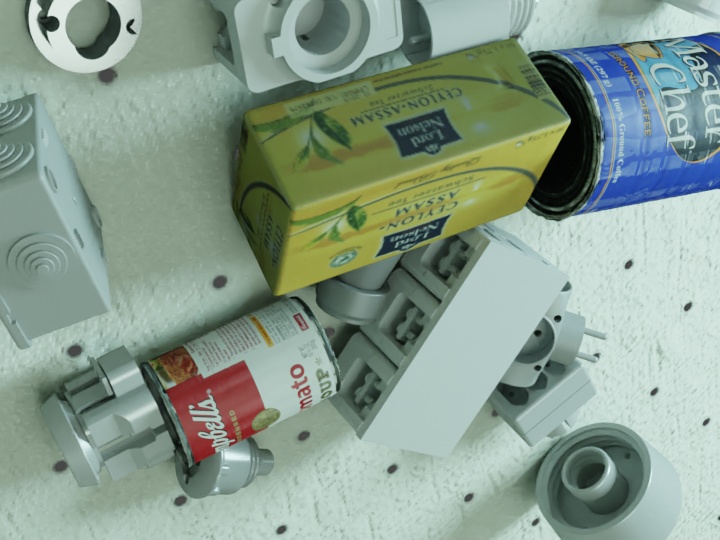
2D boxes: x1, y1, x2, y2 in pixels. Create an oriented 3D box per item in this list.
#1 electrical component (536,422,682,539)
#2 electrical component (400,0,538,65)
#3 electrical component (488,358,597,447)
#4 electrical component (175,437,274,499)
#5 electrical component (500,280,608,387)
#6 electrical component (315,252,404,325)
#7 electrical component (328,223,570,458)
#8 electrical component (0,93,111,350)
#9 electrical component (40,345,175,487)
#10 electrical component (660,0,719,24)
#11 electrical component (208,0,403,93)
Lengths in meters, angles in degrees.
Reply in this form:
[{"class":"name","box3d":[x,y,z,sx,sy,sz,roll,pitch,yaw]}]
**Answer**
[{"class":"electrical component","box3d":[0.191,0.171,0.849,0.108,0.108,0.060,-44,125,0]},{"class":"electrical component","box3d":[0.065,-0.145,0.612,0.081,0.043,0.043,-19,126,-21]},{"class":"electrical component","box3d":[0.141,0.100,0.809,0.066,0.047,0.076,-39,131,-5]},{"class":"electrical component","box3d":[-0.084,0.123,0.690,0.062,0.048,0.048,12,112,-43]},{"class":"electrical component","box3d":[0.133,0.044,0.758,0.079,0.044,0.077,17,113,0]},{"class":"electrical component","box3d":[0.000,0.000,0.663,0.045,0.045,0.055,5,116,-33]},{"class":"electrical component","box3d":[0.052,0.040,0.704,0.089,0.062,0.150,20,107,-44]},{"class":"electrical component","box3d":[-0.159,-0.026,0.516,0.048,0.099,0.099,-20,128,-4]},{"class":"electrical component","box3d":[-0.147,0.089,0.622,0.057,0.058,0.078,-27,129,-18]},{"class":"electrical component","box3d":[0.218,-0.189,0.676,0.045,0.045,0.055,9,114,-35]},{"class":"electrical component","box3d":[-0.027,-0.132,0.556,0.089,0.055,0.050,-21,127,-19]}]
